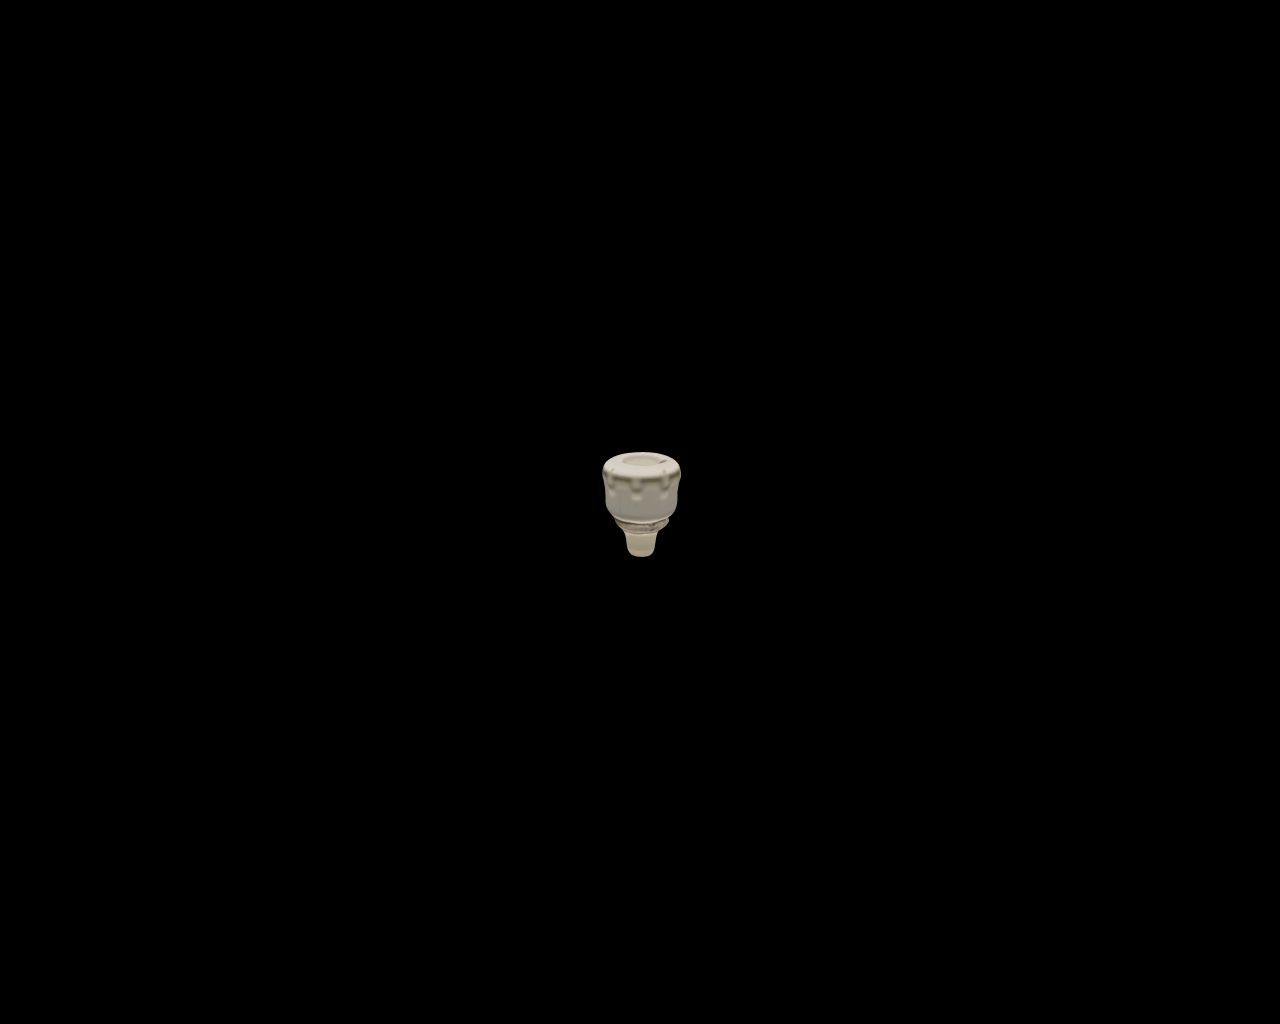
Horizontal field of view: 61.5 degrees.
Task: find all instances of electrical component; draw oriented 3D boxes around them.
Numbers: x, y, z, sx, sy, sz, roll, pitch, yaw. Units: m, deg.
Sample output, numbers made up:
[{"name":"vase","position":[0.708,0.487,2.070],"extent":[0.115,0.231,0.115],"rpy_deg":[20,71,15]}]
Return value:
[{"name":"electrical component","position":[0.001,-0.003,0.650],"extent":[0.048,0.062,0.048],"rpy_deg":[0,18,0]}]
